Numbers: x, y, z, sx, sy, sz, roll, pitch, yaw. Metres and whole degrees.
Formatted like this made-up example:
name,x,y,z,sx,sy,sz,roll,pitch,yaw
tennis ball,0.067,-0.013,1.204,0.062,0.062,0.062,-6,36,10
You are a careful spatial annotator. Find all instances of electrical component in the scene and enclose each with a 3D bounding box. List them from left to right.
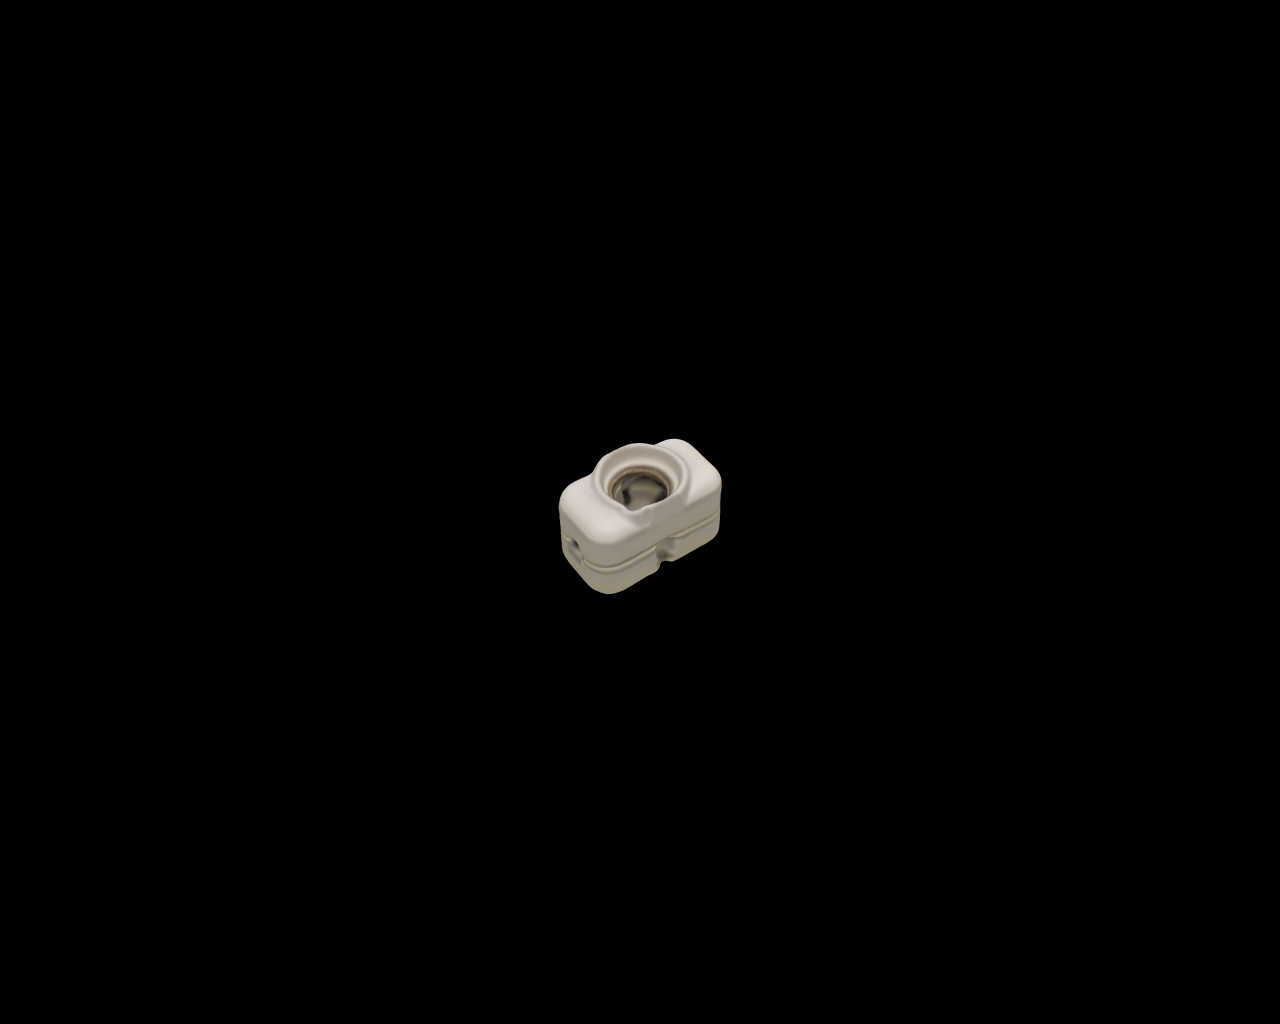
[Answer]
name,x,y,z,sx,sy,sz,roll,pitch,yaw
electrical component,0.001,-0.003,0.650,0.095,0.059,0.054,-27,53,-22
